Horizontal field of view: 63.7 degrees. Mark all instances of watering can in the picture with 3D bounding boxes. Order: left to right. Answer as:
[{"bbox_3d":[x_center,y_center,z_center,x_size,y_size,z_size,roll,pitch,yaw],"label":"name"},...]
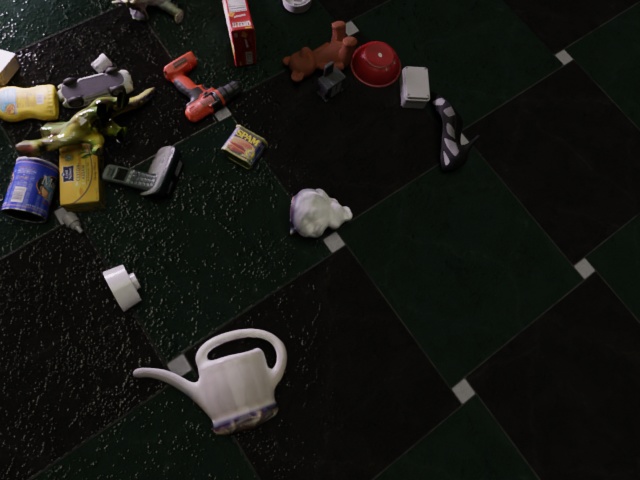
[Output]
[{"bbox_3d":[-0.235,0.339,1.190,0.349,0.102,0.227,-16,75,-12],"label":"watering can"}]

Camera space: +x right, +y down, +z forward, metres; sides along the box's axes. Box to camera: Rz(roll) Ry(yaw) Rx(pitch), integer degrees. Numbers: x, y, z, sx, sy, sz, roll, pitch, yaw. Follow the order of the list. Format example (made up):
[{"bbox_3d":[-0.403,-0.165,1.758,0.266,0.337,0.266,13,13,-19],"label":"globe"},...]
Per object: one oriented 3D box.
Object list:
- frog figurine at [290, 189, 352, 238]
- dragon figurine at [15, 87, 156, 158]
[{"bbox_3d":[0.004,-0.068,1.353,0.159,0.120,0.141,4,52,7],"label":"frog figurine"},{"bbox_3d":[-0.622,-0.314,1.352,0.242,0.119,0.419,1,33,15],"label":"dragon figurine"}]
